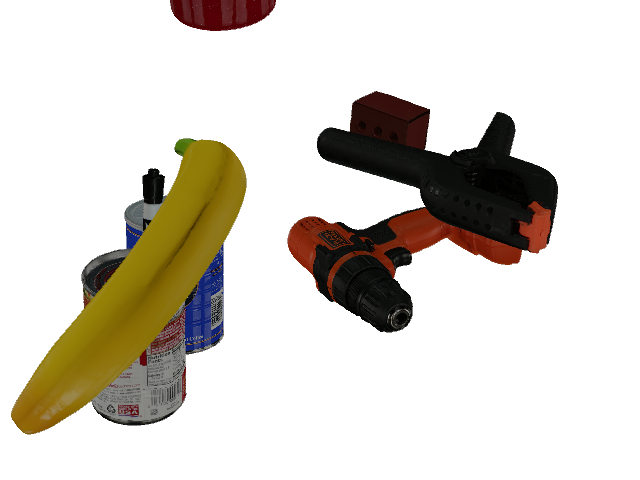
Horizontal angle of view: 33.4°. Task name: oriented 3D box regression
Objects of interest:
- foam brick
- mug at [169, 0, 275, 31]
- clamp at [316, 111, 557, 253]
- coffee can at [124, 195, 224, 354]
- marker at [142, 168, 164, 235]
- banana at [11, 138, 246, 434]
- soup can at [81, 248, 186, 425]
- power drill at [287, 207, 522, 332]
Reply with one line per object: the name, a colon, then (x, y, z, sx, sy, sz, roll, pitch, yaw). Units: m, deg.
foam brick: (0.078, -0.131, 1.222, 0.078, 0.053, 0.051, 23, 35, 29)
mug: (-0.088, -0.210, 0.798, 0.117, 0.081, 0.093, 1, 38, 5)
clamp: (0.094, -0.046, 0.757, 0.164, 0.036, 0.210, -5, 26, -12)
coffee can: (-0.152, 0.035, 1.119, 0.103, 0.140, 0.103, 2, 21, -1)
marker: (-0.143, -0.001, 0.911, 0.020, 0.121, 0.020, 3, 16, -1)
banana: (-0.082, 0.012, 0.528, 0.037, 0.197, 0.070, 42, -41, -19)
soup can: (-0.125, 0.066, 0.725, 0.068, 0.102, 0.068, 2, 29, -2)
power drill: (0.085, 0.011, 0.957, 0.187, 0.057, 0.185, -15, 30, -22)
